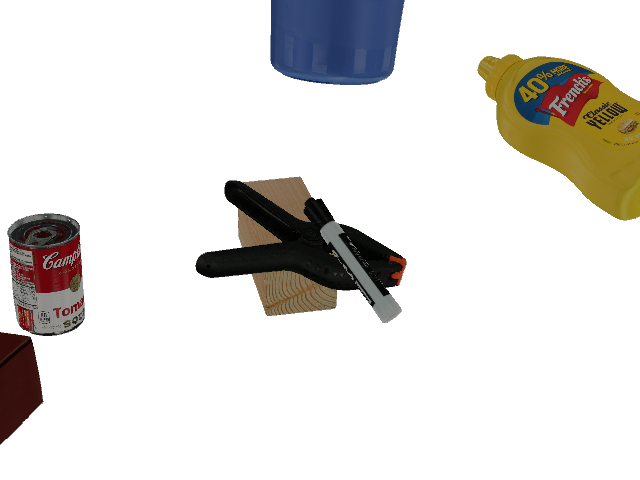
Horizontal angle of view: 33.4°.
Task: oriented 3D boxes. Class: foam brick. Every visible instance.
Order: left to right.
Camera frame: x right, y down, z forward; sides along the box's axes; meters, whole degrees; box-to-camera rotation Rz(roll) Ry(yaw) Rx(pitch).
[{"bbox_3d":[-0.224,0.099,0.685,0.053,0.051,0.078,6,29,22],"label":"foam brick"}]

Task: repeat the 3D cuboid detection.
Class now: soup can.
[{"bbox_3d":[-0.268,0.034,1.046,0.068,0.102,0.068,2,27,-1],"label":"soup can"}]

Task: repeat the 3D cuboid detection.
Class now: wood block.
[{"bbox_3d":[-0.045,0.003,1.359,0.090,0.090,0.206,-6,28,-12],"label":"wood block"}]

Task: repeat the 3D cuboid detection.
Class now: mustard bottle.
[{"bbox_3d":[0.197,-0.096,0.842,0.096,0.058,0.192,-34,52,-21],"label":"mustard bottle"}]

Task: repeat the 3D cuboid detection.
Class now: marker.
[{"bbox_3d":[0.024,0.014,0.862,0.020,0.121,0.020,-32,-18,-12],"label":"marker"}]

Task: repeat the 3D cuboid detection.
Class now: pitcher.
[{"bbox_3d":[0.024,-0.255,0.882,0.145,0.243,0.149,8,19,10],"label":"pitcher"}]

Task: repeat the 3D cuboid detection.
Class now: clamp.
[{"bbox_3d":[-0.020,0.012,1.076,0.210,0.036,0.164,18,33,4],"label":"clamp"}]
